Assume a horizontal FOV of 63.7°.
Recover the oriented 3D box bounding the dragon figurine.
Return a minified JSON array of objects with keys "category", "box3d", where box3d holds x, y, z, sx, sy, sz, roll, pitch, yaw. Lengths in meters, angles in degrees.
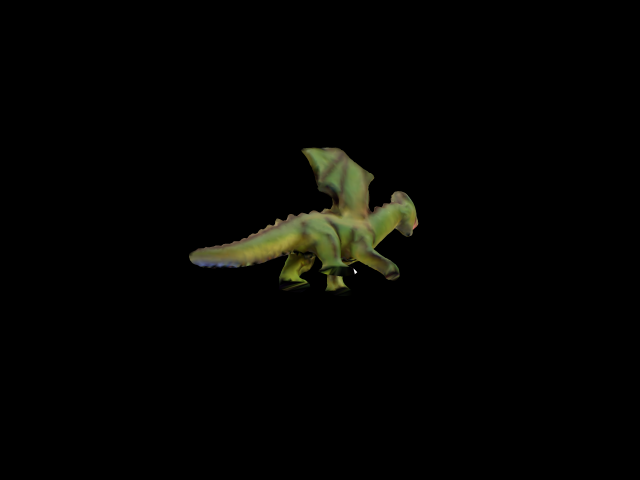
[{"category":"dragon figurine","box3d":[0.003,-0.043,0.850,0.409,0.247,0.120,11,-26,-25]}]
